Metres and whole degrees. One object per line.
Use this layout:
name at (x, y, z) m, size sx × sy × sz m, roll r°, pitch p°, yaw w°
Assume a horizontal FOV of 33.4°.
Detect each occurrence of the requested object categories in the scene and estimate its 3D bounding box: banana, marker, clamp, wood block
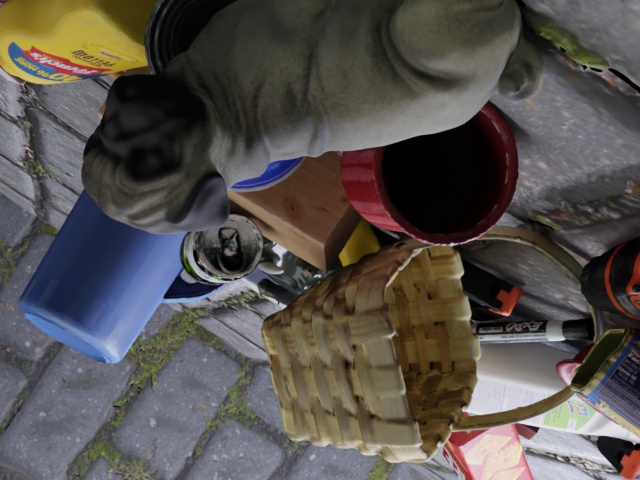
banana at (0.004, -0.015, 0.930) m, size 0.198 × 0.069 × 0.037 m, roll 45°, pitch 173°, yaw -7°
marker at (0.177, 0.077, 0.901) m, size 0.121 × 0.020 × 0.020 m, roll -6°, pitch 146°, yaw 34°
clamp at (0.298, 0.196, 1.016) m, size 0.120 × 0.039 × 0.171 m, roll 23°, pitch -176°, yaw 29°
wood block at (-0.060, -0.071, 0.851) m, size 0.206 × 0.090 × 0.091 m, roll 30°, pitch 167°, yaw 10°
clamp at (0.104, 0.038, 0.980) m, size 0.210 × 0.036 × 0.164 m, roll 20°, pitch 161°, yaw 45°

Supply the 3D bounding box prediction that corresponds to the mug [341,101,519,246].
mug at (0.058, -0.056, 0.656) m, size 0.117 × 0.093 × 0.082 m, roll 67°, pitch 165°, yaw -10°

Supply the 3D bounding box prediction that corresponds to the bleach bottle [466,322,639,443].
bleach bottle at (0.202, 0.135, 0.964) m, size 0.251 × 0.068 × 0.102 m, roll 14°, pitch 148°, yaw 15°

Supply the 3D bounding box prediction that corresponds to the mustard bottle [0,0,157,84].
mustard bottle at (-0.185, -0.153, 0.795) m, size 0.192 × 0.058 × 0.096 m, roll -3°, pitch 168°, yaw 43°

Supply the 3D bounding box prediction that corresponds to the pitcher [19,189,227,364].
pitcher at (-0.164, -0.005, 1.004) m, size 0.149 × 0.242 × 0.145 m, roll 15°, pitch 157°, yaw 37°

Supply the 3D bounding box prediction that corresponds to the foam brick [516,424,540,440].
foam brick at (0.230, 0.187, 1.202) m, size 0.051 × 0.053 × 0.078 m, roll 30°, pitch 169°, yaw 12°

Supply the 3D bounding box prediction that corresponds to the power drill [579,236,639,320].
power drill at (0.258, 0.061, 0.644) m, size 0.187 × 0.057 × 0.184 m, roll 32°, pitch 174°, yaw -3°

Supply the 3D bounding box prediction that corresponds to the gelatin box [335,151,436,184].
gelatin box at (0.044, -0.056, 0.744) m, size 0.073 × 0.030 × 0.089 m, roll 35°, pitch -178°, yaw -16°

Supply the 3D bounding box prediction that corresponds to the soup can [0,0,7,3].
soup can at (-0.224, -0.214, 0.762) m, size 0.068 × 0.068 × 0.102 m, roll 37°, pitch 166°, yaw -18°

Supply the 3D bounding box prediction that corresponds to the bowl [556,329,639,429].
bowl at (0.269, 0.116, 0.829) m, size 0.162 × 0.055 × 0.162 m, roll 31°, pitch 167°, yaw 8°

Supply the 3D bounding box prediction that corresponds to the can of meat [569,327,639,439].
can of meat at (0.215, 0.102, 0.700) m, size 0.084 × 0.057 × 0.102 m, roll 36°, pitch 179°, yaw 8°

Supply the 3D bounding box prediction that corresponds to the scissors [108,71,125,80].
scissors at (-0.137, -0.135, 0.962) m, size 0.202 × 0.016 × 0.096 m, roll 34°, pitch 166°, yaw 1°

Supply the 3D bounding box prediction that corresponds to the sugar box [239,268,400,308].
sugar box at (0.000, 0.042, 1.122) m, size 0.176 × 0.093 × 0.048 m, roll 32°, pitch 169°, yaw 5°

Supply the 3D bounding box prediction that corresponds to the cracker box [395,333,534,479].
cracker box at (0.154, 0.194, 1.164) m, size 0.164 × 0.072 × 0.213 m, roll 57°, pitch 175°, yaw 39°

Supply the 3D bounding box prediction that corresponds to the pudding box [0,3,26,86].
pudding box at (-0.262, -0.196, 0.871) m, size 0.113 × 0.090 × 0.039 m, roll 42°, pitch 166°, yaw -35°

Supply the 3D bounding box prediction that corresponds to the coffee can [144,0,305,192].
coffee can at (-0.054, -0.100, 0.694) m, size 0.103 × 0.102 × 0.140 m, roll 31°, pitch 167°, yaw 7°
